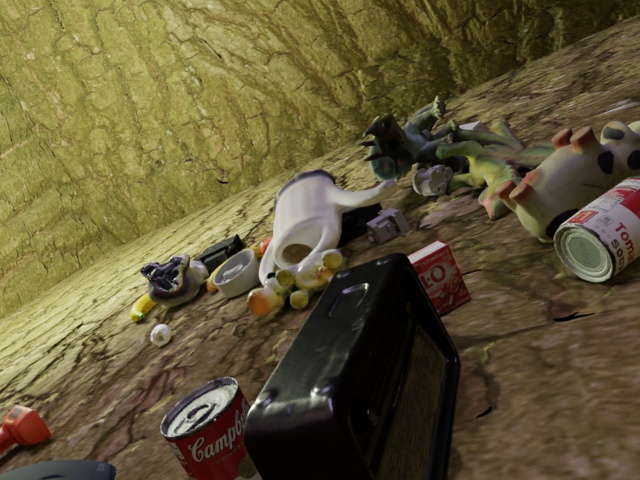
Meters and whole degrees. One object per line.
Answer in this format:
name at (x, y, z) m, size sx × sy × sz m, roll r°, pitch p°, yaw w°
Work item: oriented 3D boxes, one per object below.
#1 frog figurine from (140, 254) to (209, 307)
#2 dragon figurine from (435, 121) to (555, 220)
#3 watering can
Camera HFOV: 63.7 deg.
frog figurine at (-0.321, 0.102, 1.201) m, size 0.137 × 0.124 × 0.157 m, roll -35°, pitch -23°, yaw -2°
dragon figurine at (0.360, -0.151, 0.922) m, size 0.243 × 0.120 × 0.417 m, roll 9°, pitch 35°, yaw 39°
watering can at (0.003, -0.047, 0.943) m, size 0.343 × 0.103 × 0.230 m, roll -40°, pitch 34°, yaw 28°
